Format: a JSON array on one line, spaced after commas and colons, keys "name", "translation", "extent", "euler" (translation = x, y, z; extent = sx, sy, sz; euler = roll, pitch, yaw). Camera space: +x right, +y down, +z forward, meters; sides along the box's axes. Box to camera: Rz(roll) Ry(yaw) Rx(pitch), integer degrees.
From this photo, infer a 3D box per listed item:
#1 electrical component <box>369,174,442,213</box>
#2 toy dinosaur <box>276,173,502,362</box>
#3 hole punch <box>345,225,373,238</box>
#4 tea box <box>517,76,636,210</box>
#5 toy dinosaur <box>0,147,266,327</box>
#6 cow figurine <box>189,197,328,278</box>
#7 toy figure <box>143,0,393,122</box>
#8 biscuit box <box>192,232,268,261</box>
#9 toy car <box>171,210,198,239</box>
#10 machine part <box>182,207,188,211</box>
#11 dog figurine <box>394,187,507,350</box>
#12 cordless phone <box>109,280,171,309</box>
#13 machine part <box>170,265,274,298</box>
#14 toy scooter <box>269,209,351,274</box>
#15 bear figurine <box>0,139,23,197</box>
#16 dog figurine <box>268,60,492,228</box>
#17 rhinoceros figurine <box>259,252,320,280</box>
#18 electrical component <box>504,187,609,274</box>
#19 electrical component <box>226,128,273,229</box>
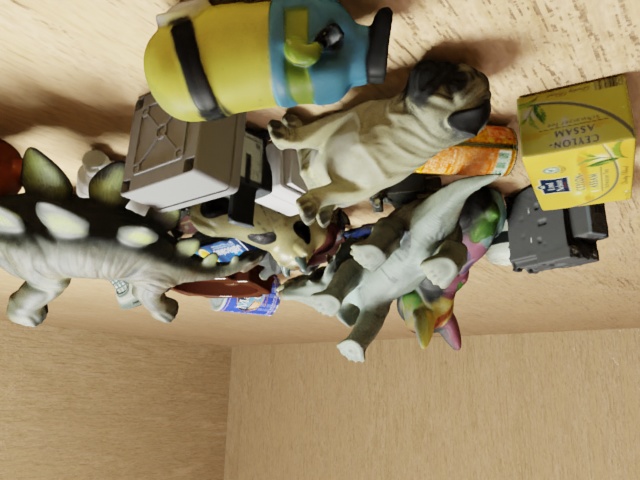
[{"name": "electrical component", "translation": [0.113, -0.059, 0.720], "extent": [0.102, 0.045, 0.078], "euler": [-2, 162, 12]}, {"name": "toy dinosaur", "translation": [0.098, 0.018, 0.680], "extent": [0.131, 0.192, 0.405], "euler": [43, 130, -7]}, {"name": "hole punch", "translation": [0.088, 0.031, 0.967], "extent": [0.115, 0.092, 0.142], "euler": [16, 162, -33]}, {"name": "tea box", "translation": [0.268, -0.090, 0.558], "extent": [0.098, 0.068, 0.169], "euler": [-9, 162, 28]}, {"name": "toy dinosaur", "translation": [-0.282, -0.002, 0.571], "extent": [0.471, 0.105, 0.198], "euler": [3, 139, -21]}, {"name": "cow figurine", "translation": [-0.076, -0.025, 0.706], "extent": [0.195, 0.127, 0.085], "euler": [13, 163, -28]}, {"name": "toy figure", "translation": [-0.039, -0.132, 0.393], "extent": [0.180, 0.089, 0.082], "euler": [3, 157, 5]}, {"name": "biscuit box", "translation": [-0.155, 0.008, 0.885], "extent": [0.059, 0.063, 0.203], "euler": [47, 147, -23]}, {"name": "toy car", "translation": [-0.228, -0.025, 0.853], "extent": [0.202, 0.053, 0.089], "euler": [-14, 161, 40]}, {"name": "machine part", "translation": [-0.191, -0.068, 0.677], "extent": [0.039, 0.084, 0.139], "euler": [-21, 177, -12]}, {"name": "dog figurine", "translation": [0.185, 0.046, 0.774], "extent": [0.108, 0.219, 0.192], "euler": [9, 163, -36]}, {"name": "cordless phone", "translation": [-0.343, 0.024, 0.931], "extent": [0.147, 0.089, 0.184], "euler": [-23, 113, 41]}, {"name": "machine part", "translation": [-0.208, 0.061, 1.089], "extent": [0.201, 0.087, 0.201], "euler": [-3, 165, 14]}, {"name": "toy scooter", "translation": [-0.002, -0.003, 0.868], "extent": [0.135, 0.075, 0.184], "euler": [-13, 160, -24]}, {"name": "bear figurine", "translation": [-0.402, -0.077, 0.620], "extent": [0.120, 0.132, 0.196], "euler": [13, 142, -39]}, {"name": "dog figurine", "translation": [0.066, -0.097, 0.525], "extent": [0.191, 0.121, 0.172], "euler": [-20, -166, 10]}, {"name": "rhinoceros figurine", "translation": [-0.073, 0.024, 0.991], "extent": [0.112, 0.073, 0.190], "euler": [-21, 153, 28]}, {"name": "electrical component", "translation": [0.313, -0.021, 0.713], "extent": [0.058, 0.115, 0.134], "euler": [4, 164, -25]}, {"name": "electrical component", "translation": [-0.089, -0.067, 0.573], "extent": [0.074, 0.119, 0.048], "euler": [13, 160, -43]}]
